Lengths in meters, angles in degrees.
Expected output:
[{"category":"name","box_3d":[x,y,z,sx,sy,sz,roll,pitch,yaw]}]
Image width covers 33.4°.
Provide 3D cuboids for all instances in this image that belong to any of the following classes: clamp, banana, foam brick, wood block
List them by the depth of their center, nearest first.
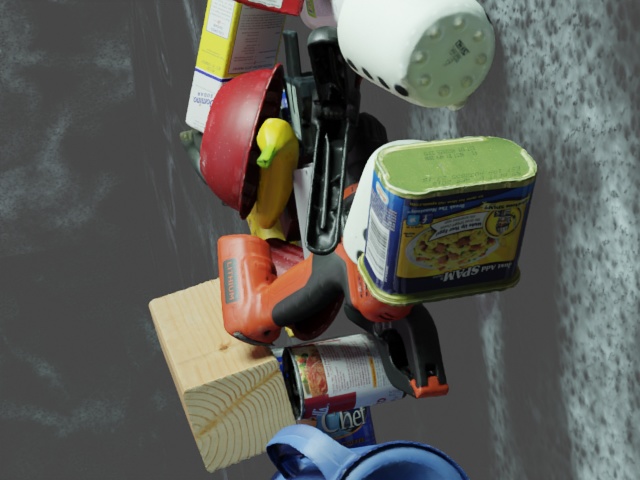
[{"category":"clamp","box_3d":[0.011,-0.090,0.818,0.210,0.036,0.164,-70,-16,-72]},{"category":"clamp","box_3d":[0.061,0.074,0.914,0.120,0.039,0.171,101,158,-48]},{"category":"banana","box_3d":[-0.046,-0.070,1.034,0.069,0.037,0.198,-60,-8,-15]},{"category":"wood block","box_3d":[-0.099,0.122,1.036,0.206,0.090,0.090,-131,25,-64]},{"category":"foam brick","box_3d":[-0.018,-0.044,1.139,0.051,0.053,0.078,105,154,-60]}]

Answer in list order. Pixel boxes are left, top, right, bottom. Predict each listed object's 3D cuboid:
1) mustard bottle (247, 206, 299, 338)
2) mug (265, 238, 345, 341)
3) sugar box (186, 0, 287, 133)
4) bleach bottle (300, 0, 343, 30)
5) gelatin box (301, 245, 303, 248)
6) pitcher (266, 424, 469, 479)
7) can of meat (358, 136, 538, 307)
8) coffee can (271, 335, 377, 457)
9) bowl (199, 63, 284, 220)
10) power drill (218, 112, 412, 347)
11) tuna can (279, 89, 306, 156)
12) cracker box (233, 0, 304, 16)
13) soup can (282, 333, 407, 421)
[{"category":"mustard bottle","box_3d":[-0.049,0.027,1.307,0.096,0.058,0.191,118,141,-67]},{"category":"mug","box_3d":[-0.038,0.047,1.099,0.082,0.117,0.093,23,105,33]},{"category":"sugar box","box_3d":[-0.085,-0.202,1.126,0.048,0.093,0.176,29,116,27]},{"category":"bleach bottle","box_3d":[0.018,-0.217,0.853,0.251,0.068,0.102,-137,43,-73]},{"category":"gelatin box","box_3d":[-0.007,0.047,1.203,0.089,0.030,0.073,127,132,-72]},{"category":"pitcher","box_3d":[0.022,0.231,0.910,0.243,0.144,0.149,151,118,-69]},{"category":"can of meat","box_3d":[0.078,-0.013,0.655,0.057,0.102,0.084,-116,23,-49]},{"category":"coffee can","box_3d":[0.001,0.176,1.104,0.103,0.102,0.140,152,108,-76]},{"category":"bowl","box_3d":[-0.082,-0.104,1.071,0.162,0.055,0.162,15,-91,-87]},{"category":"power drill","box_3d":[-0.006,0.001,0.913,0.188,0.057,0.184,-26,58,36]},{"category":"tuna can","box_3d":[-0.031,-0.125,1.178,0.086,0.033,0.086,170,90,-77]},{"category":"cracker box","box_3d":[-0.028,-0.291,0.794,0.164,0.072,0.214,-104,27,-66]},{"category":"soup can","box_3d":[0.022,0.122,0.977,0.068,0.102,0.068,171,90,-77]}]
